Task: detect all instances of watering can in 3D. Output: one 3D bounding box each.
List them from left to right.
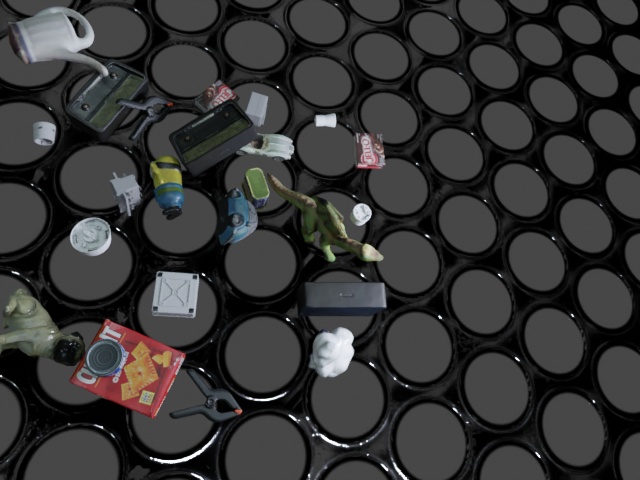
[{"bbox_3d":[-0.757,-0.561,1.477,0.226,0.101,0.353,-24,61,-21],"label":"watering can"}]

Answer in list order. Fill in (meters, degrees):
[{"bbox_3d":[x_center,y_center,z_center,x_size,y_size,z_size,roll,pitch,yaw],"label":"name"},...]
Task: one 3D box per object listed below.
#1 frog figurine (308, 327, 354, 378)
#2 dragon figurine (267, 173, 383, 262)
[{"bbox_3d":[0.036,0.286,1.330,0.123,0.157,0.139,43,67,2],"label":"frog figurine"},{"bbox_3d":[0.004,-0.072,1.421,0.411,0.240,0.123,42,72,2],"label":"dragon figurine"}]
